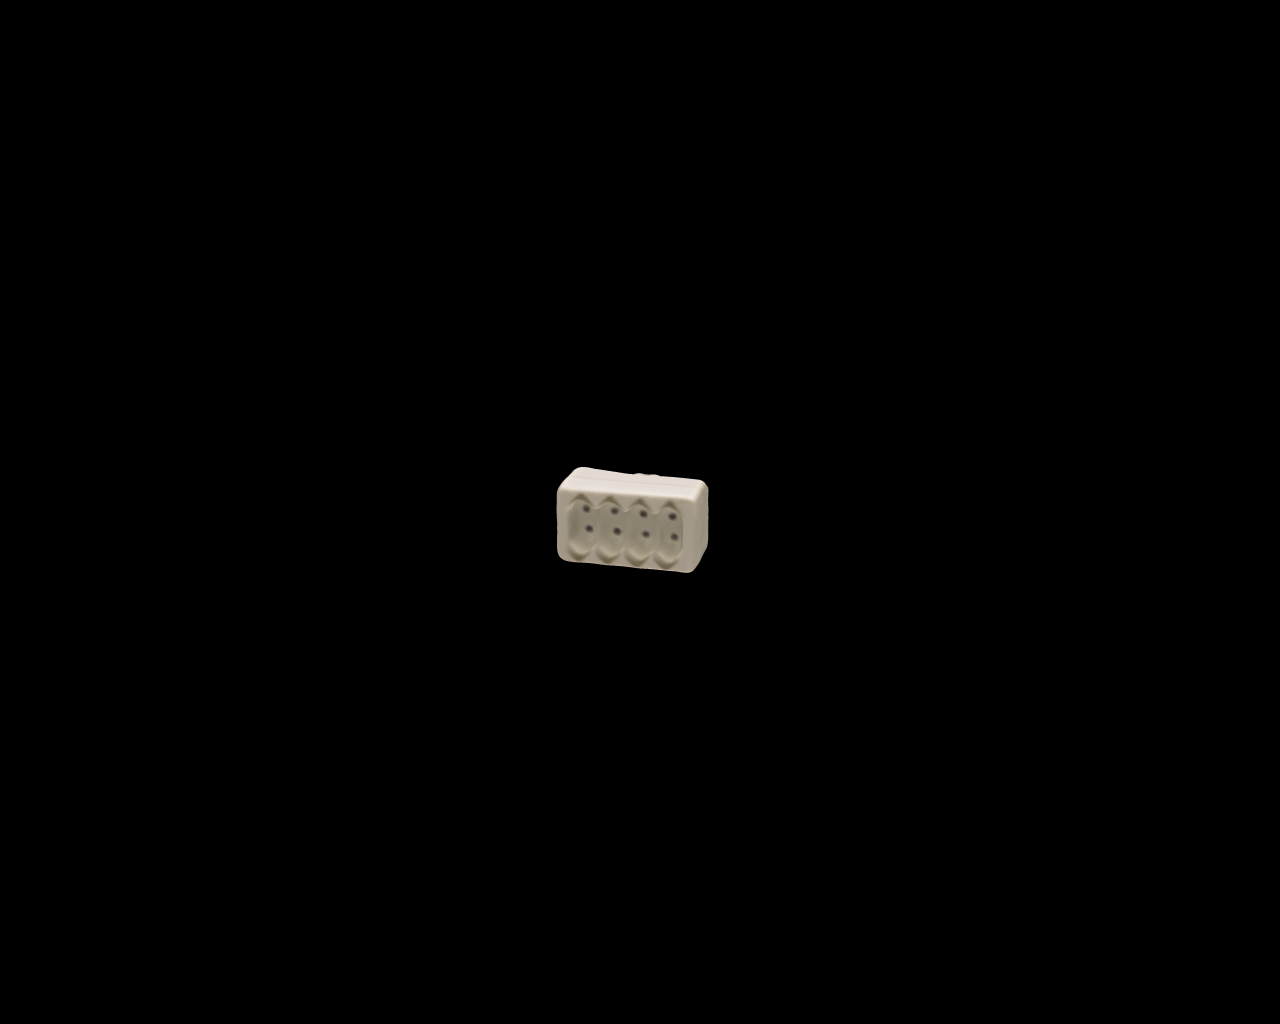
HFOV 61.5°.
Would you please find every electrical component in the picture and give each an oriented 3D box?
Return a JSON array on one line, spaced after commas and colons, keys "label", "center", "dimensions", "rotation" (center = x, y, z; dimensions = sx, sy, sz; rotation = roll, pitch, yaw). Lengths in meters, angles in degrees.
[{"label": "electrical component", "center": [0.001, -0.003, 0.650], "dimensions": [0.083, 0.047, 0.076], "rotation": [6, 24, 14]}]
